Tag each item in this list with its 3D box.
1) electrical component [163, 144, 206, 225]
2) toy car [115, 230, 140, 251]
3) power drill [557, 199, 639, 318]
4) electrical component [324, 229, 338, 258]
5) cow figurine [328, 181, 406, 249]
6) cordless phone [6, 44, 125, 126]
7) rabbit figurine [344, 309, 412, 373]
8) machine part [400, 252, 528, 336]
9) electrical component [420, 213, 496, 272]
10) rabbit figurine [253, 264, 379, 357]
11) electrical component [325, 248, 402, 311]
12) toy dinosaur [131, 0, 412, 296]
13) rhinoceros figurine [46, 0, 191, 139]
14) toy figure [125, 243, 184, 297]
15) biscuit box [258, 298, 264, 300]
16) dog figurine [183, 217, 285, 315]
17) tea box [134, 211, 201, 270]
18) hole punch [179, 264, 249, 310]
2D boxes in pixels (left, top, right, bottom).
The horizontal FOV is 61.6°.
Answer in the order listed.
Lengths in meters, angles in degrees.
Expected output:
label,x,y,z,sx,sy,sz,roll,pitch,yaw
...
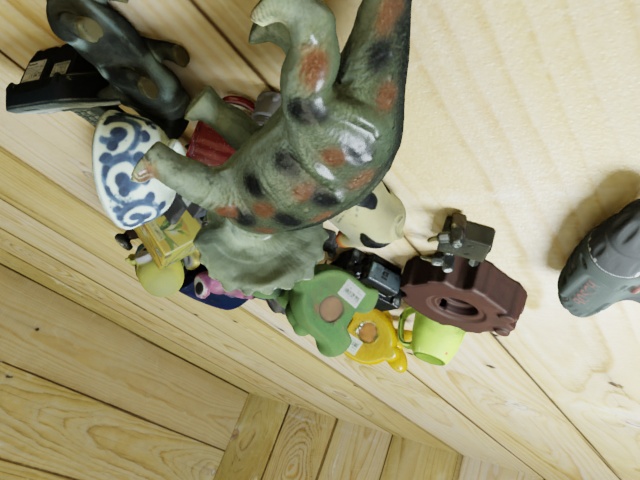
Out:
label,x,y,z,sx,sy,sz,roll,pitch,yaw
electrical component,-0.165,-0.067,0.713,0.075,0.048,0.119,51,131,11
toy car,-0.305,-0.027,0.956,0.053,0.089,0.202,48,149,-13
power drill,0.360,0.047,0.540,0.207,0.086,0.232,16,158,5
electrical component,-0.002,-0.003,0.829,0.063,0.021,0.094,16,156,13
cow figurine,0.034,-0.059,0.594,0.127,0.085,0.194,8,152,43
cordless phone,-0.276,-0.150,0.677,0.147,0.089,0.184,4,155,35
rabbit figurine,0.108,0.172,1.021,0.162,0.122,0.173,24,178,8
machine part,0.204,0.081,0.786,0.179,0.056,0.179,20,157,9
electrical component,0.171,0.007,0.665,0.078,0.045,0.102,21,158,7
rabbit figurine,-0.027,0.085,0.796,0.159,0.121,0.170,31,169,-21
electrical component,0.072,0.068,0.873,0.115,0.058,0.134,27,157,-17
toy dinosaur,-0.013,-0.077,0.443,0.192,0.131,0.405,39,136,-19
rhinoceros figurine,-0.200,-0.176,0.559,0.112,0.073,0.190,5,151,32
toy figure,-0.269,0.042,0.900,0.089,0.082,0.180,57,163,-13
biscuit box,-0.050,0.098,1.043,0.203,0.063,0.059,14,157,19
dog figurine,-0.113,0.037,0.914,0.219,0.192,0.108,11,135,-48
tea box,-0.246,-0.050,0.788,0.169,0.068,0.098,57,155,1
hole punch,-0.189,0.079,0.972,0.142,0.092,0.115,26,121,-29
